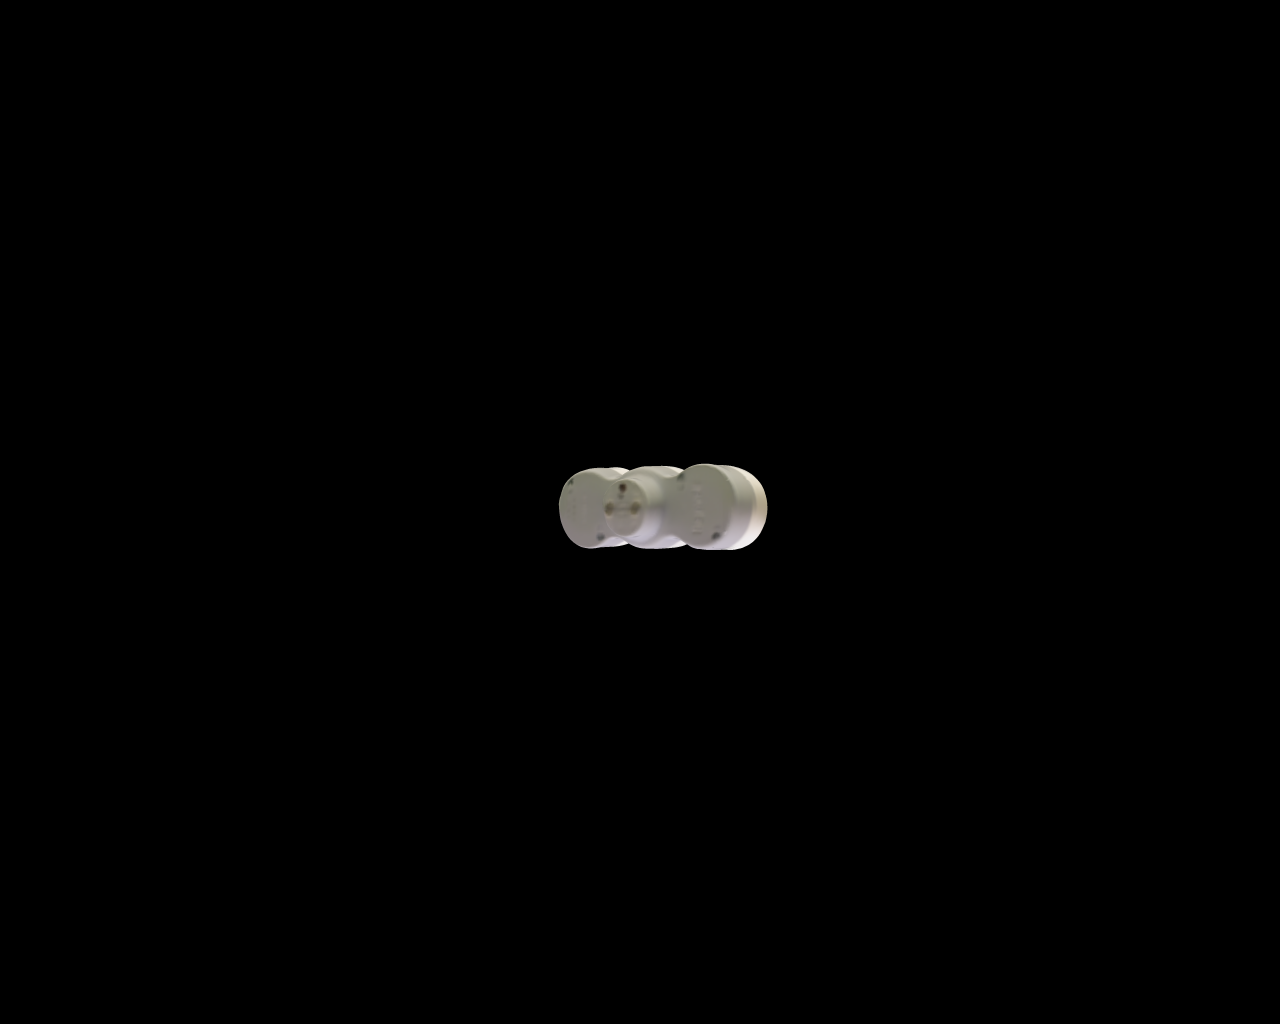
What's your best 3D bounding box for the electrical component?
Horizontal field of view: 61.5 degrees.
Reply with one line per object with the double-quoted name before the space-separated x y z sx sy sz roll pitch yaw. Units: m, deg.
"electrical component" 0.001 -0.003 0.650 0.138 0.052 0.074 0 0 37
